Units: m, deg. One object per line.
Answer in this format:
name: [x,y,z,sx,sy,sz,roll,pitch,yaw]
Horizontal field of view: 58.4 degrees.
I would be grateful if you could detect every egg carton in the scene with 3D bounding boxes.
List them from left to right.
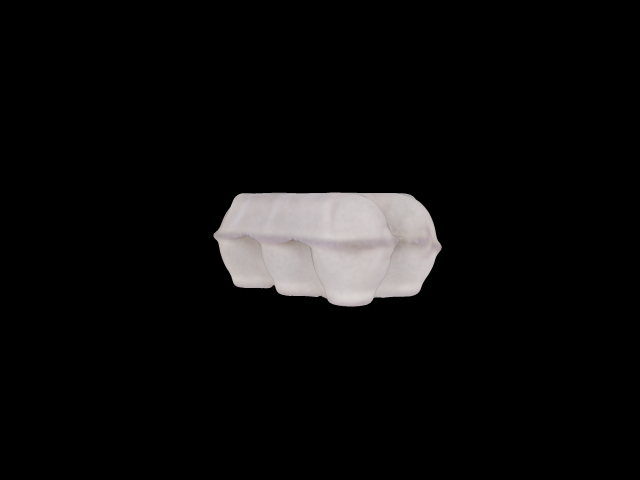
egg carton: [0.004,0.001,0.400,0.149,0.069,0.107,4,6,44]
